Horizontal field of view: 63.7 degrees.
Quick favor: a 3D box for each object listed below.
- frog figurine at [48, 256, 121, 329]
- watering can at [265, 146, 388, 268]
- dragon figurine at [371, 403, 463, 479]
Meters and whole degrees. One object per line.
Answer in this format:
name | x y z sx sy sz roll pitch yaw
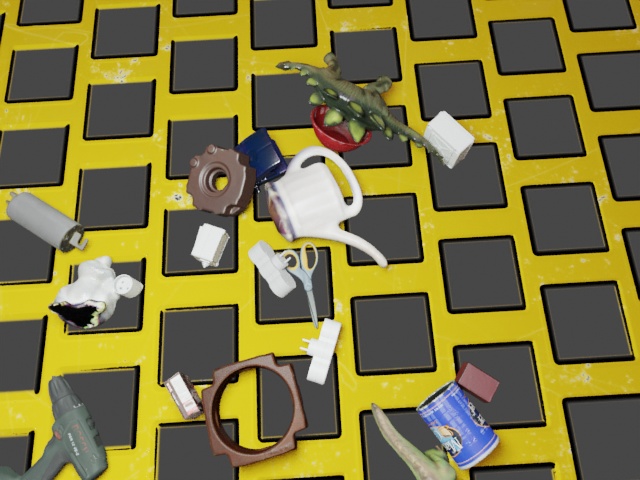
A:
frog figurine | -0.527 0.117 1.180 0.137 0.120 0.163 -15 37 5
watering can | 0.004 -0.061 1.212 0.225 0.102 0.352 -22 72 -5
dragon figurine | 0.232 0.487 0.962 0.123 0.240 0.413 -42 78 -5
